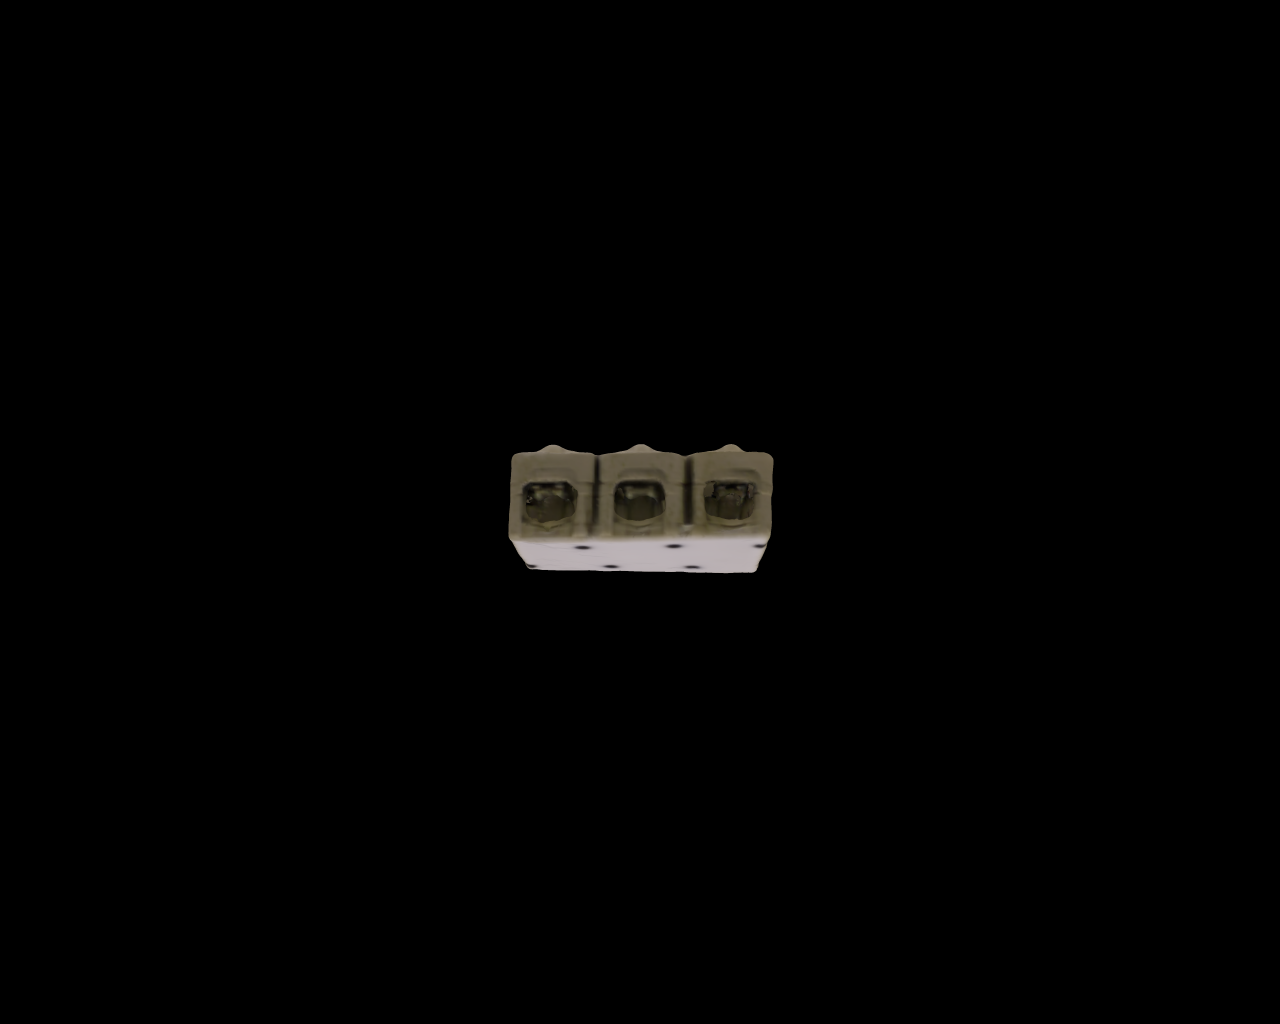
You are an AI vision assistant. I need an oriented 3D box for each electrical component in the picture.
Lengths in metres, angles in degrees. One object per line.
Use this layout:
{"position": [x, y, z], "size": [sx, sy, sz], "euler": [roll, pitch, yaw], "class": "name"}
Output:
{"position": [0.001, -0.003, 0.650], "size": [0.150, 0.062, 0.089], "euler": [0, -15, 0], "class": "electrical component"}
